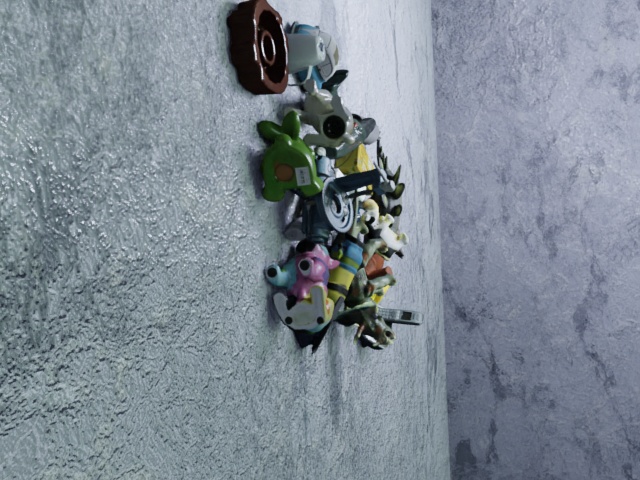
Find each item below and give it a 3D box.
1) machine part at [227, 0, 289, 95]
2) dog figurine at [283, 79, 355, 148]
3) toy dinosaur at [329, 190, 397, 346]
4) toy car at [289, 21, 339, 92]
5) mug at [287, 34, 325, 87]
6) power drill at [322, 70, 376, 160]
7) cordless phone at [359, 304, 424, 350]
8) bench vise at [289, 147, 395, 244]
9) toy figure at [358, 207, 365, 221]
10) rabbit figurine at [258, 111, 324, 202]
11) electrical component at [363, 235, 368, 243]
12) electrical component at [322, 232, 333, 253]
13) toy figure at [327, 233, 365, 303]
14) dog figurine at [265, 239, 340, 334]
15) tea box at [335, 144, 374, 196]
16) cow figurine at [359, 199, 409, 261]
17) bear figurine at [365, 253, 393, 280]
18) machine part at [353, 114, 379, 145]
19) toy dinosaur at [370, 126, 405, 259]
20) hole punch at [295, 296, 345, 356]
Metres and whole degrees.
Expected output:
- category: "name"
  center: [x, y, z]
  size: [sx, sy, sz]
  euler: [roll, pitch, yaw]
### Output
- category: "machine part"
  center: [-0.113, -0.362, 1.021]
  size: [0.179, 0.056, 0.179]
  euler: [-2, 90, -70]
- category: "dog figurine"
  center: [0.024, -0.270, 1.203]
  size: [0.172, 0.121, 0.190]
  euler: [53, 19, 4]
- category: "toy dinosaur"
  center: [0.084, 0.079, 1.395]
  size: [0.192, 0.131, 0.404]
  euler: [-25, 97, -31]
- category: "toy car"
  center: [-0.009, -0.420, 1.235]
  size: [0.161, 0.103, 0.109]
  euler: [61, 34, -46]
- category: "mug"
  center: [-0.044, -0.382, 1.129]
  size: [0.081, 0.107, 0.109]
  euler: [-13, 98, -67]
- category: "power drill"
  center: [0.060, -0.329, 1.392]
  size: [0.232, 0.086, 0.207]
  euler: [-49, 137, -35]
- category: "cordless phone"
  center: [0.219, 0.269, 1.640]
  size: [0.147, 0.184, 0.088]
  euler: [-70, 154, -46]
- category: "bench vise"
  center: [0.045, -0.107, 1.124]
  size: [0.128, 0.241, 0.223]
  euler: [42, 47, -43]
- category: "toy figure"
  center: [0.090, -0.060, 1.520]
  size: [0.064, 0.058, 0.154]
  euler: [48, 25, 5]
- category: "rabbit figurine"
  center: [-0.070, -0.170, 1.080]
  size: [0.170, 0.121, 0.158]
  euler: [-89, 161, -66]
- category: "electrical component"
  center: [0.178, 0.021, 1.747]
  size: [0.119, 0.048, 0.075]
  euler: [56, 38, -55]
- category: "electrical component"
  center: [-0.003, -0.003, 1.282]
  size: [0.078, 0.045, 0.102]
  euler: [58, 36, -55]
- category: "toy figure"
  center: [0.048, 0.075, 1.292]
  size: [0.180, 0.082, 0.089]
  euler: [-60, -165, -4]
- category: "dog figurine"
  center: [-0.017, 0.091, 1.141]
  size: [0.219, 0.109, 0.191]
  euler: [-11, 83, -72]
- category: "tea box"
  center: [0.104, -0.205, 1.548]
  size: [0.169, 0.068, 0.098]
  euler: [52, 40, -56]
- category: "cow figurine"
  center: [0.158, -0.027, 1.474]
  size: [0.167, 0.098, 0.068]
  euler: [50, -15, 1]
- category: "bear figurine"
  center: [0.160, 0.066, 1.590]
  size: [0.120, 0.132, 0.196]
  euler: [59, 29, 3]
- category: "machine part"
  center: [0.119, -0.327, 1.593]
  size: [0.243, 0.079, 0.079]
  euler: [-12, 99, -68]
- category: "toy dinosaur"
  center: [0.204, -0.145, 1.650]
  size: [0.198, 0.105, 0.472]
  euler: [98, -14, -51]
- category: "hole punch"
  center: [-0.014, 0.175, 1.207]
  size: [0.142, 0.092, 0.115]
  euler: [-59, 171, -58]
